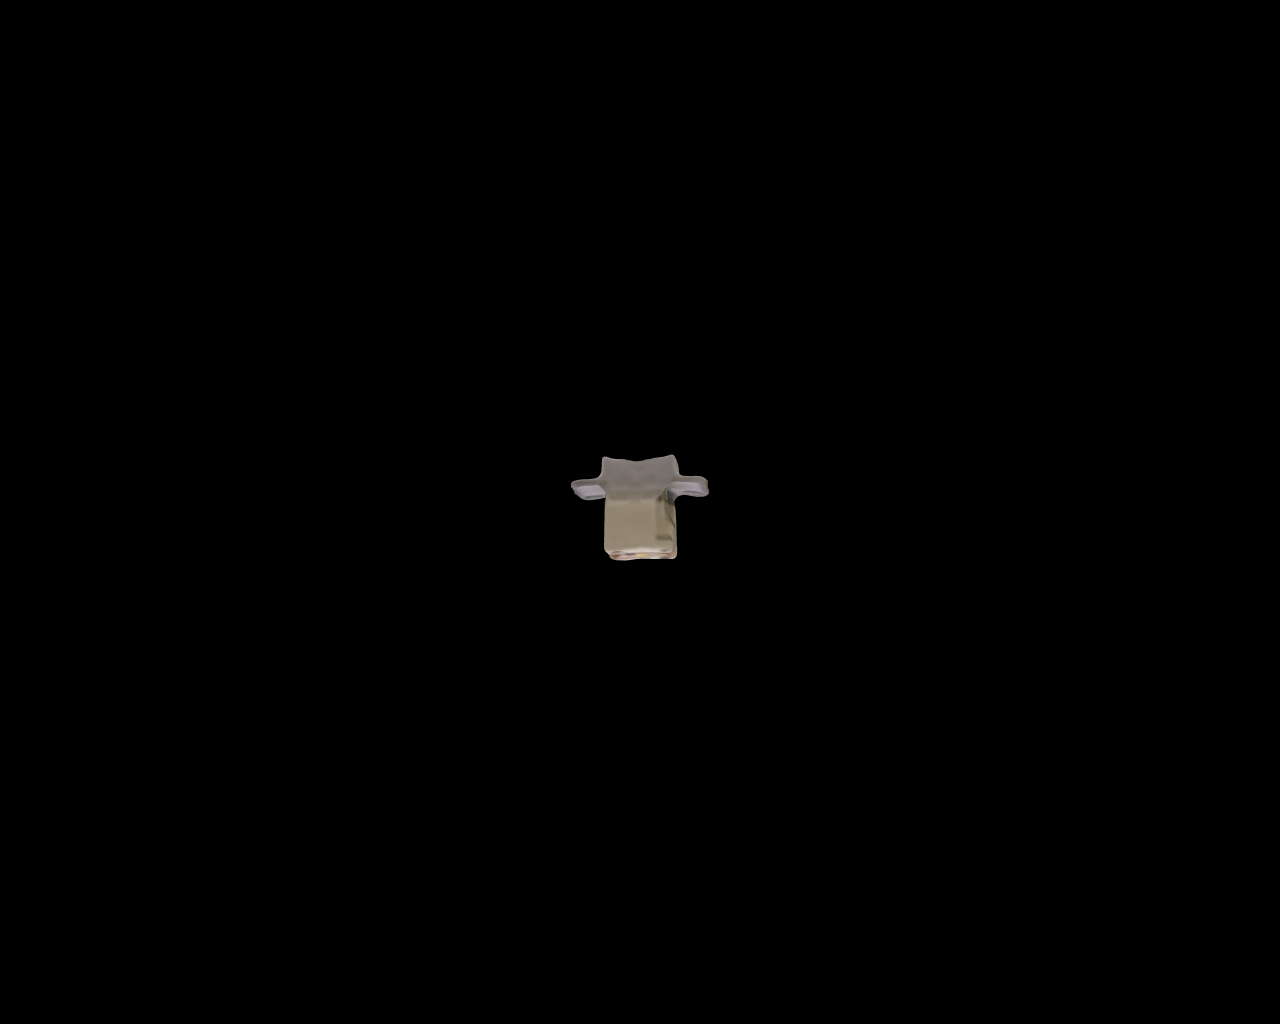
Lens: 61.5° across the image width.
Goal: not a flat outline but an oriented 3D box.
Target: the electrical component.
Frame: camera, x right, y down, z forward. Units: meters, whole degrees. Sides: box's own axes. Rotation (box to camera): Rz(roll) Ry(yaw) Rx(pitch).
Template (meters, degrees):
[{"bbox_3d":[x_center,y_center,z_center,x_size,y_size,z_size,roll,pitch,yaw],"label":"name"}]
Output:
[{"bbox_3d":[0.001,-0.003,0.650,0.081,0.064,0.042,-1,-11,7],"label":"electrical component"}]
